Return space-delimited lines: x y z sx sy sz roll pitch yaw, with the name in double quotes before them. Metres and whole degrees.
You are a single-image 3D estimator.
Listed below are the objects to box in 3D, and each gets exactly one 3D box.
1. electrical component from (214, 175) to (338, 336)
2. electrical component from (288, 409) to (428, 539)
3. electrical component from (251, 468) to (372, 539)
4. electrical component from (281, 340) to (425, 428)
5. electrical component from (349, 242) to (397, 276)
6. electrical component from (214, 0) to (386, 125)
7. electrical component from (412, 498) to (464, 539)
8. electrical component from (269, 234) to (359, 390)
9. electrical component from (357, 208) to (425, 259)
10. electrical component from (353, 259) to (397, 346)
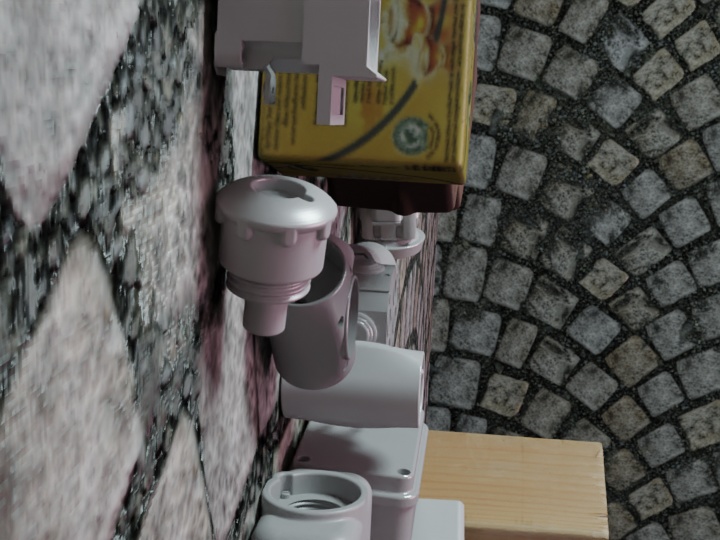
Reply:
"electrical component" -0.036 -0.004 0.431 0.048 0.048 0.062 -73 172 -65
"electrical component" 0.000 0.127 0.671 0.113 0.078 0.057 -65 161 -73
"electrical component" -0.024 0.144 0.567 0.095 0.054 0.059 -59 152 -77
"electrical component" -0.002 0.070 0.626 0.079 0.077 0.043 75 19 -71
"electrical component" 0.000 0.000 0.775 0.065 0.044 0.044 9 85 -79
"electrical component" -0.022 -0.096 0.404 0.042 0.064 0.081 -54 148 -81
"electrical component" 0.015 0.207 0.721 0.056 0.109 0.108 -82 173 -56
"electrical component" -0.023 0.007 0.543 0.077 0.044 0.079 85 11 -54
"electrical component" 0.026 -0.044 0.908 0.078 0.058 0.057 -74 163 -65
"electrical component" -0.004 0.031 0.702 0.080 0.051 0.080 4 90 -84
